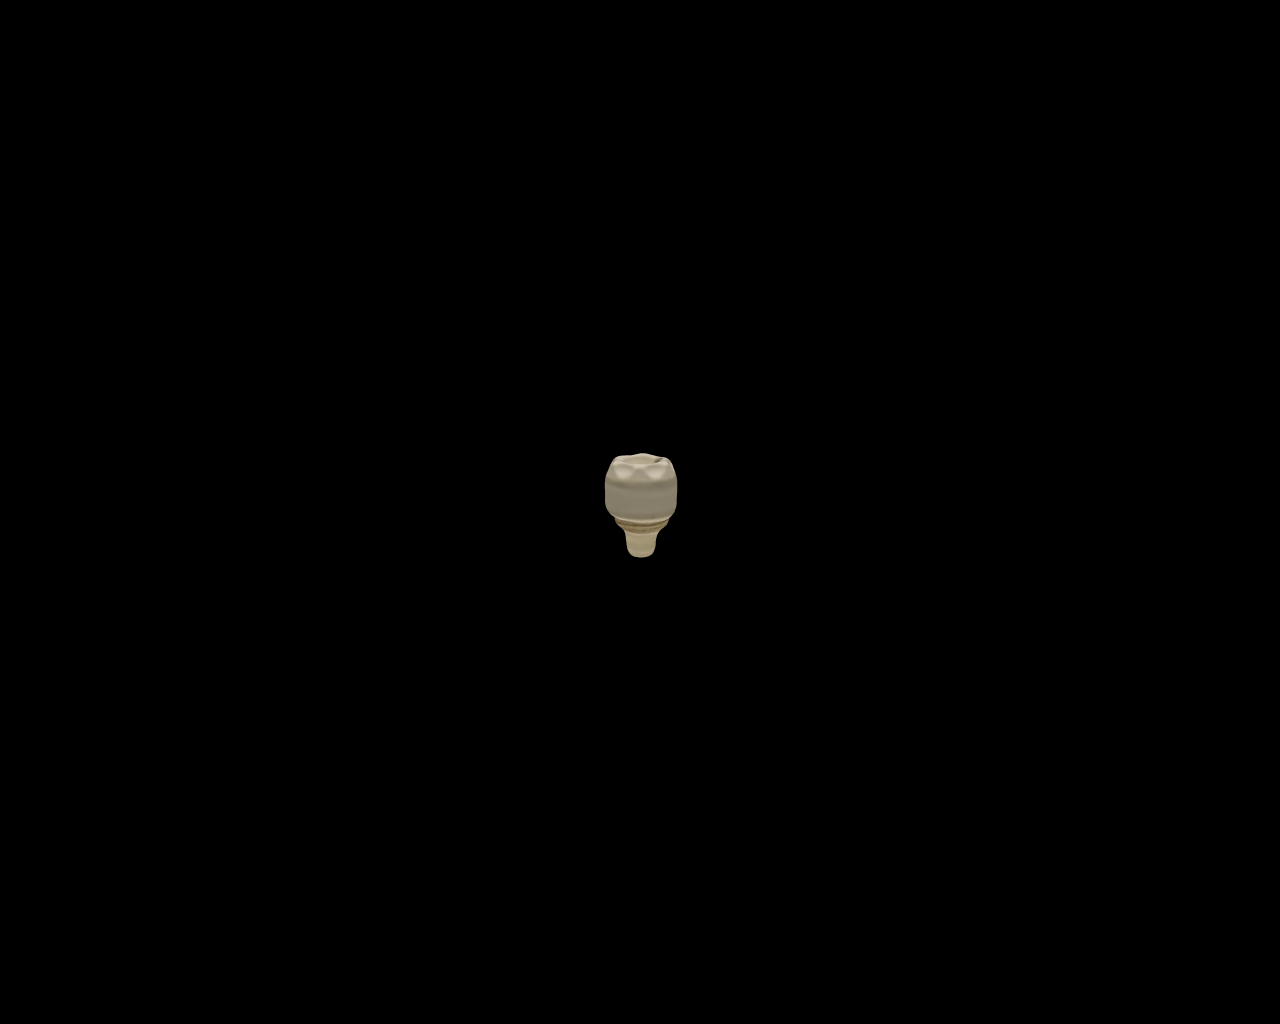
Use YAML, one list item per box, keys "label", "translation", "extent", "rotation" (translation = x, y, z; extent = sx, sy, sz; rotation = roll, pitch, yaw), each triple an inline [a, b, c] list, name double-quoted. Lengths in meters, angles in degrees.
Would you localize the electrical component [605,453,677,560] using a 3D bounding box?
- label: "electrical component"
  translation: [0.001, -0.003, 0.650]
  extent: [0.043, 0.062, 0.043]
  rotation: [0, 15, 0]
